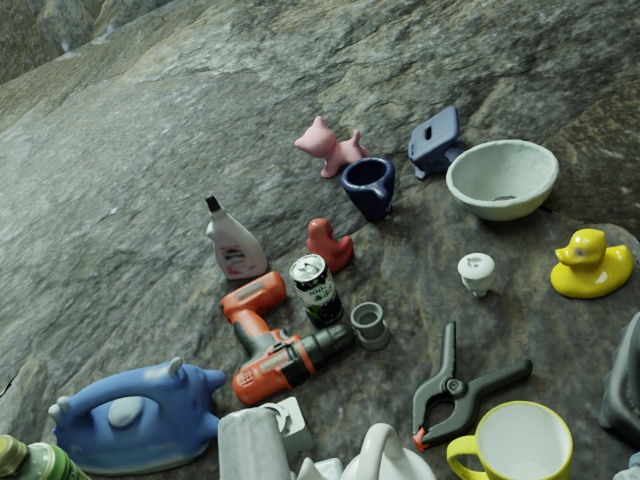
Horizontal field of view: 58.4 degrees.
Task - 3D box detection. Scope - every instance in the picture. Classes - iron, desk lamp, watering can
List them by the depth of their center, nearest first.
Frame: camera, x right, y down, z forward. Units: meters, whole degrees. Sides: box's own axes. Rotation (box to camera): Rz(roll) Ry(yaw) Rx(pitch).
[{"bbox_3d":[0.058,0.250,0.542,0.172,0.194,0.101,-14,40,9],"label":"watering can"},{"bbox_3d":[-0.038,0.271,0.545,0.118,0.214,0.203,-18,40,4],"label":"desk lamp"},{"bbox_3d":[-0.259,0.225,0.748,0.258,0.142,0.118,-17,40,5],"label":"iron"}]

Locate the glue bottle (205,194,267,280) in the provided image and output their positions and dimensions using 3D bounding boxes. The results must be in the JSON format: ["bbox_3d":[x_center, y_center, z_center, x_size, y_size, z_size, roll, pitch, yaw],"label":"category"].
[{"bbox_3d":[-0.148,-0.006,0.933,0.078,0.173,0.037,-12,41,11],"label":"glue bottle"}]

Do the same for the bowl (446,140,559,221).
[{"bbox_3d":[0.288,-0.082,0.906,0.167,0.075,0.167,-12,41,11],"label":"bowl"}]

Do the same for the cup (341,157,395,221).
[{"bbox_3d":[0.094,-0.073,0.963,0.092,0.095,0.117,-26,40,-5],"label":"cup"}]

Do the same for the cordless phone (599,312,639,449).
[{"bbox_3d":[0.342,0.116,0.575,0.093,0.185,0.148,10,49,32],"label":"cordless phone"}]

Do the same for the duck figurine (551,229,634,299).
[{"bbox_3d":[0.356,0.022,0.752,0.104,0.086,0.077,-16,40,7],"label":"duck figurine"}]

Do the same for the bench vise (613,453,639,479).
[{"bbox_3d":[0.360,0.168,0.482,0.208,0.220,0.121,-35,42,-15],"label":"bench vise"}]

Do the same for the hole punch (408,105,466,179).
[{"bbox_3d":[0.208,-0.178,1.035,0.101,0.091,0.108,-8,42,16],"label":"hole punch"}]

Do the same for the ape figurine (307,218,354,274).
[{"bbox_3d":[0.008,0.003,0.918,0.077,0.092,0.076,16,53,36],"label":"ape figurine"}]

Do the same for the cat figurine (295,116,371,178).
[{"bbox_3d":[0.023,-0.182,1.099,0.127,0.118,0.067,-3,43,20],"label":"cat figurine"}]
